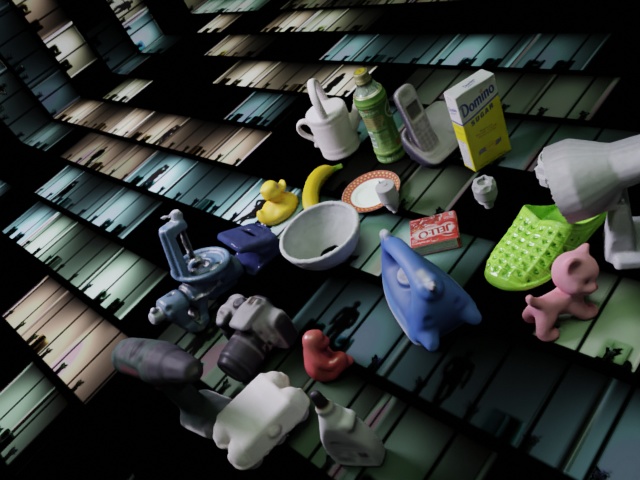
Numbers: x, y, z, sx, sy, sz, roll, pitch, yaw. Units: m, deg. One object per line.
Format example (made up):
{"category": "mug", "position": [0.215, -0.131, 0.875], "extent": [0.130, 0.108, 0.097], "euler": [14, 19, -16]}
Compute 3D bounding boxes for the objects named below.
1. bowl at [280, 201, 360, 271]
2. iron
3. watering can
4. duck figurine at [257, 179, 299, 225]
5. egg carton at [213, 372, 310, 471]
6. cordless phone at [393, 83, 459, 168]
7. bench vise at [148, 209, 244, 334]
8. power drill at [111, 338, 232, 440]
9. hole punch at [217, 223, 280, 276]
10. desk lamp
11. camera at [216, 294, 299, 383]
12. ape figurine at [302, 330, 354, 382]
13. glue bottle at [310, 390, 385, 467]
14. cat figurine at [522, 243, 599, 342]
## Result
{"category": "bowl", "position": [0.010, 0.004, 1.123], "extent": [0.167, 0.075, 0.167], "euler": [-17, 40, 15]}
{"category": "iron", "position": [0.147, 0.053, 0.934], "extent": [0.118, 0.142, 0.257], "euler": [-31, 39, -3]}
{"category": "watering can", "position": [0.025, -0.296, 1.347], "extent": [0.173, 0.195, 0.100], "euler": [-29, 39, 0]}
{"category": "duck figurine", "position": [-0.106, -0.091, 1.289], "extent": [0.105, 0.086, 0.077], "euler": [-42, 41, -16]}
{"category": "egg carton", "position": [-0.090, 0.279, 0.887], "extent": [0.150, 0.070, 0.107], "euler": [-43, 41, -17]}
{"category": "cordless phone", "position": [0.226, -0.260, 1.193], "extent": [0.093, 0.185, 0.148], "euler": [23, 61, 45]}
{"category": "bench vise", "position": [-0.254, 0.063, 1.102], "extent": [0.121, 0.220, 0.207], "euler": [-1, 46, 30]}
{"category": "power drill", "position": [-0.223, 0.229, 0.910], "extent": [0.228, 0.209, 0.076], "euler": [7, 51, 36]}
{"category": "hole punch", "position": [-0.147, 0.003, 1.206], "extent": [0.101, 0.091, 0.108], "euler": [-44, 41, -18]}
{"category": "desk lamp", "position": [0.440, -0.064, 0.827], "extent": [0.202, 0.214, 0.118], "euler": [-6, 44, 26]}
{"category": "camera", "position": [-0.135, 0.169, 1.009], "extent": [0.142, 0.101, 0.137], "euler": [10, 52, 38]}
{"category": "ape figurine", "position": [0.002, 0.180, 0.922], "extent": [0.076, 0.092, 0.077], "euler": [-32, 39, -3]}
{"category": "glue bottle", "position": [0.027, 0.250, 0.765], "extent": [0.078, 0.174, 0.037], "euler": [-7, 44, 25]}
{"category": "cat figurine", "position": [0.347, 0.067, 0.817], "extent": [0.128, 0.118, 0.067], "euler": [-31, 39, -3]}
